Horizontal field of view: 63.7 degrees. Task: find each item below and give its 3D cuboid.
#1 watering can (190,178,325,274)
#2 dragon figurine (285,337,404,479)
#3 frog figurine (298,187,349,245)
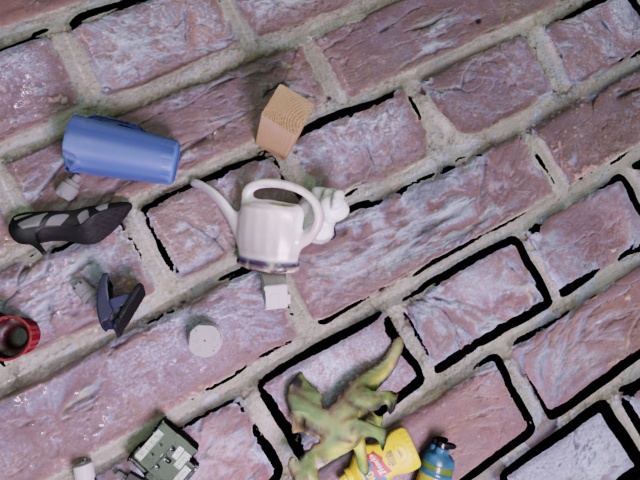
[{"bbox_3d":[-0.157,-0.037,1.222,0.348,0.104,0.223,7,96,18],"label":"watering can"},{"bbox_3d":[0.042,0.376,1.186,0.243,0.119,0.420,18,53,4],"label":"dragon figurine"},{"bbox_3d":[0.004,-0.062,1.233,0.122,0.158,0.138,7,81,-8],"label":"frog figurine"}]
